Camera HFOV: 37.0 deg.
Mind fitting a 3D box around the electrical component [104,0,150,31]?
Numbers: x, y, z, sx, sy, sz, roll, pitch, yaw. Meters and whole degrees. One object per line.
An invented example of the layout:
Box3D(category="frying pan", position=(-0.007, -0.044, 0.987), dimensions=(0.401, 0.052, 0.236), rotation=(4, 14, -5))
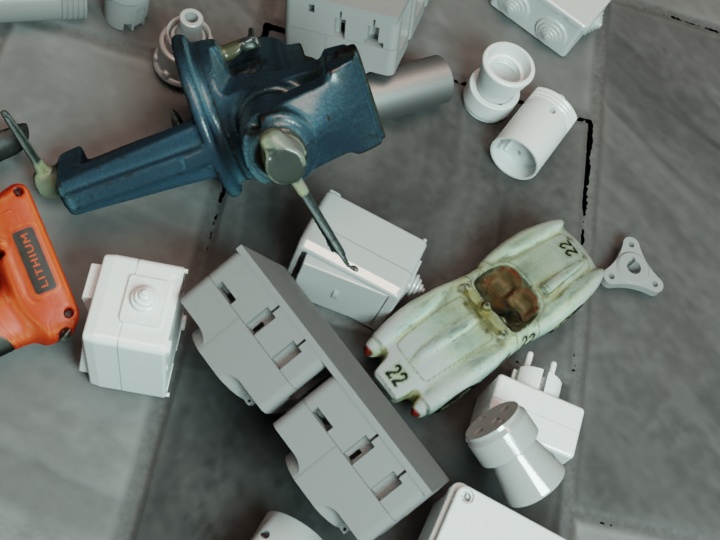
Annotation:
Box3D(category="electrical component", position=(-0.181, -0.213, 0.834), dimensions=(0.040, 0.046, 0.040), rotation=(6, 63, -12))

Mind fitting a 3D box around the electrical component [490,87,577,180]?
Box3D(category="electrical component", position=(0.145, -0.116, 0.878), dimensions=(0.043, 0.043, 0.081), rotation=(37, 60, 4))

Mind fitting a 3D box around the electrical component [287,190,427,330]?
Box3D(category="electrical component", position=(0.000, 0.000, 0.768), dimensions=(0.096, 0.061, 0.061), rotation=(28, 60, -1))

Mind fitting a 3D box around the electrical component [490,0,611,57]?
Box3D(category="electrical component", position=(0.175, -0.248, 0.950), dimensions=(0.100, 0.048, 0.099), rotation=(38, 60, 5))

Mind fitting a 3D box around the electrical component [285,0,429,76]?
Box3D(category="electrical component", position=(0.006, -0.225, 0.863), dimensions=(0.089, 0.061, 0.150), rotation=(15, 48, 8))

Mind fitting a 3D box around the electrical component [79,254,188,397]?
Box3D(category="electrical component", position=(-0.147, 0.034, 0.690), dimensions=(0.061, 0.096, 0.061), rotation=(11, 62, -4))

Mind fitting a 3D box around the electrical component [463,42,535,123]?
Box3D(category="electrical component", position=(0.113, -0.152, 0.880), dimensions=(0.045, 0.055, 0.045), rotation=(6, 63, -12))

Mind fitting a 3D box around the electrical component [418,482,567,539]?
Box3D(category="electrical component", position=(0.082, 0.211, 0.688), dimensions=(0.109, 0.056, 0.108), rotation=(29, 60, 0))

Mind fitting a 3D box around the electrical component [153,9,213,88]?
Box3D(category="electrical component", position=(-0.132, -0.172, 0.818), dimensions=(0.048, 0.062, 0.048), rotation=(6, 62, -13))

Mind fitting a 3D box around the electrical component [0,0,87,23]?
Box3D(category="electrical component", position=(-0.241, -0.212, 0.819), dimensions=(0.081, 0.043, 0.043), rotation=(-8, 66, -19))

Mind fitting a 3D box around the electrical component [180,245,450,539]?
Box3D(category="electrical component", position=(-0.029, 0.081, 0.685), dimensions=(0.060, 0.105, 0.186), rotation=(-39, 78, 3))

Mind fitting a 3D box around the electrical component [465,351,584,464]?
Box3D(category="electrical component", position=(0.121, 0.094, 0.763), dimensions=(0.066, 0.047, 0.076), rotation=(23, 60, -3))

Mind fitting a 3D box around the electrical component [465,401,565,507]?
Box3D(category="electrical component", position=(0.101, 0.120, 0.702), dimensions=(0.045, 0.045, 0.055), rotation=(-39, 100, -28))

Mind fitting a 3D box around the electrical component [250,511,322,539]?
Box3D(category="electrical component", position=(-0.043, 0.203, 0.664), dimensions=(0.079, 0.044, 0.077), rotation=(32, 60, 2))
